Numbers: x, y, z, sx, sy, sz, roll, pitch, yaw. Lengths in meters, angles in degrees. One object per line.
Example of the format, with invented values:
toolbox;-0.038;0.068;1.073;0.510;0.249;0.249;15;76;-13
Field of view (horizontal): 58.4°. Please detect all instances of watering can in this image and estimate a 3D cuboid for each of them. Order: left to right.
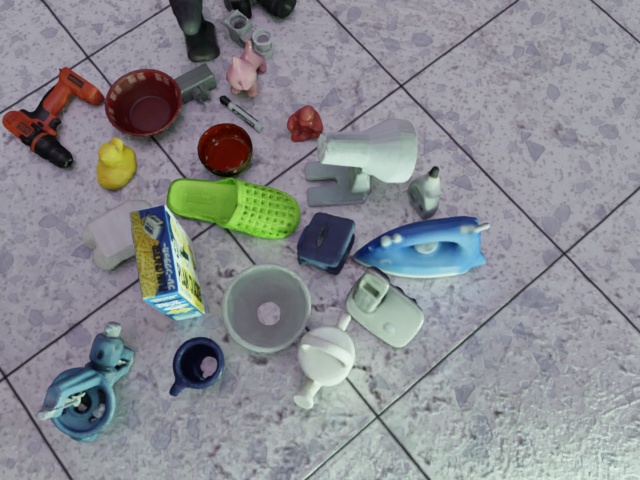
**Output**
watering can;0.010;0.208;1.003;0.101;0.194;0.173;5;73;2

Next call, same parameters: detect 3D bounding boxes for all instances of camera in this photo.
camera;-0.131;-0.561;1.286;0.143;0.101;0.136;-43;78;-12

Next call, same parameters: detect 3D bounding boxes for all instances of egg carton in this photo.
egg carton;-0.389;-0.013;1.133;0.150;0.069;0.107;-32;76;-10

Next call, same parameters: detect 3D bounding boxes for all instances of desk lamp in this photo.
desk lamp;0.072;-0.147;1.102;0.203;0.213;0.118;-6;73;-2

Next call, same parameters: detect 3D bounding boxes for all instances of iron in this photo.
iron;0.193;0.005;1.094;0.258;0.141;0.118;-7;73;-2

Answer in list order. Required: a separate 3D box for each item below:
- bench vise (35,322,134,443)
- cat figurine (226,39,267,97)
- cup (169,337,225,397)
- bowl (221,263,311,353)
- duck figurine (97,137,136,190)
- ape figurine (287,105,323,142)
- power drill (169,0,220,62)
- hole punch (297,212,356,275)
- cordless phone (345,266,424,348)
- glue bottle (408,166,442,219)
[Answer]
bench vise;-0.411;0.239;0.977;0.121;0.220;0.207;-1;73;0
cat figurine;-0.161;-0.364;1.217;0.067;0.118;0.128;11;73;3
cup;-0.222;0.239;1.044;0.091;0.095;0.118;37;76;10
bowl;-0.099;0.132;1.088;0.167;0.075;0.167;0;73;0
duck figurine;-0.426;-0.161;1.169;0.077;0.086;0.104;18;74;5
ape figurine;-0.028;-0.250;1.196;0.077;0.092;0.076;30;75;9
power drill;-0.268;-0.475;1.203;0.075;0.208;0.229;-13;73;-4
hole punch;0.010;0.004;1.119;0.101;0.091;0.109;22;74;6
cordless phone;0.122;0.116;1.037;0.147;0.185;0.094;34;76;10
glue bottle;0.210;-0.102;1.110;0.037;0.173;0.078;-22;74;-7
